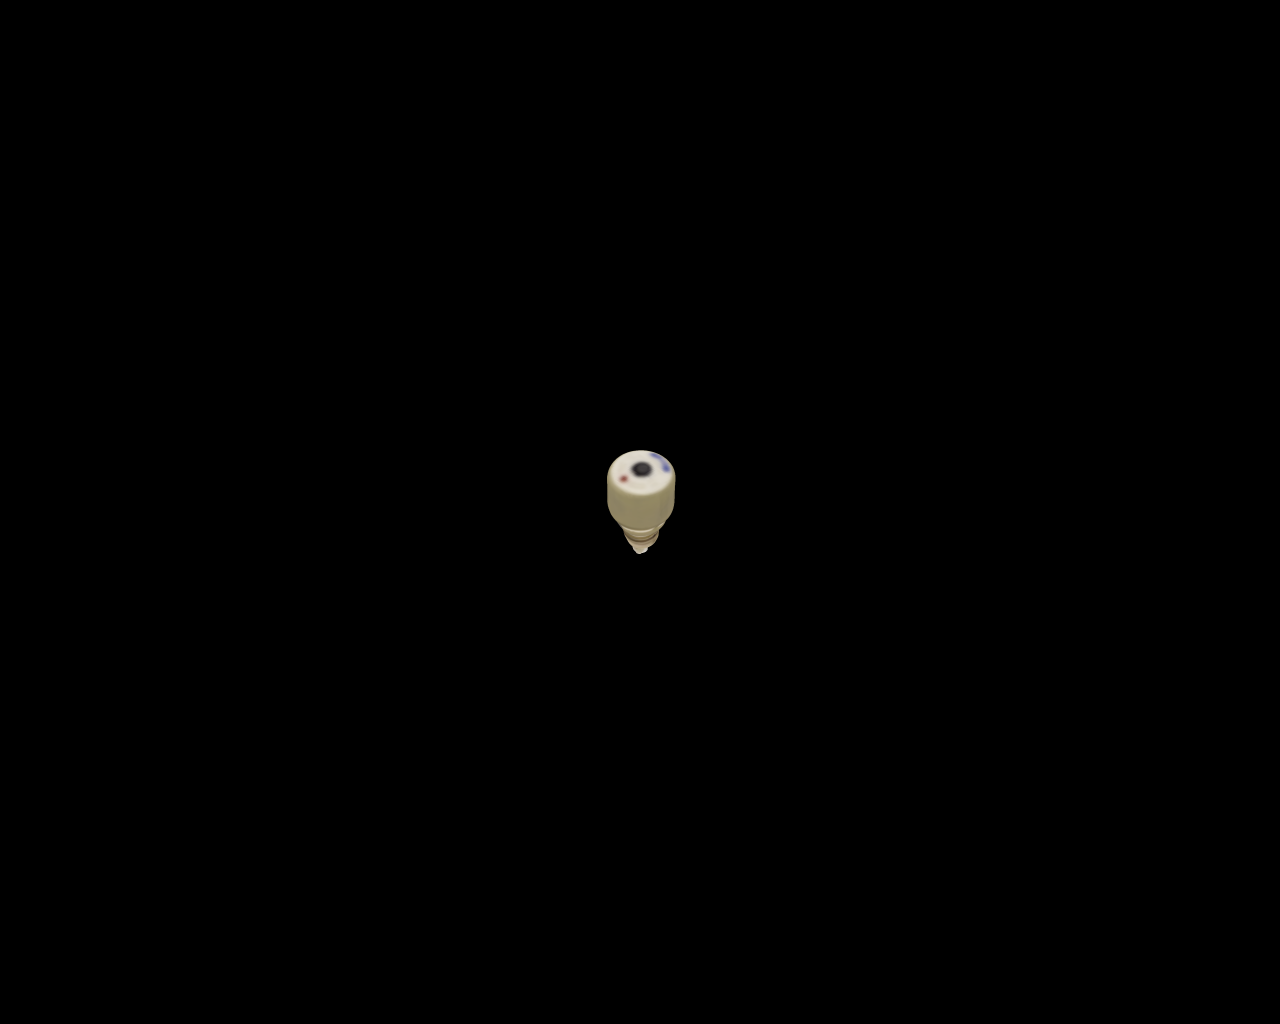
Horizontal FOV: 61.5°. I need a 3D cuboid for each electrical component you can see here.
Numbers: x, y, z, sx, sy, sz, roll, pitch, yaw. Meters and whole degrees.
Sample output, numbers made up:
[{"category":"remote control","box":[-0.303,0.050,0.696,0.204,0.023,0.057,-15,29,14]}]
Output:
[{"category":"electrical component","box":[0.001,-0.003,0.650,0.040,0.040,0.078,0,-41,0]}]
